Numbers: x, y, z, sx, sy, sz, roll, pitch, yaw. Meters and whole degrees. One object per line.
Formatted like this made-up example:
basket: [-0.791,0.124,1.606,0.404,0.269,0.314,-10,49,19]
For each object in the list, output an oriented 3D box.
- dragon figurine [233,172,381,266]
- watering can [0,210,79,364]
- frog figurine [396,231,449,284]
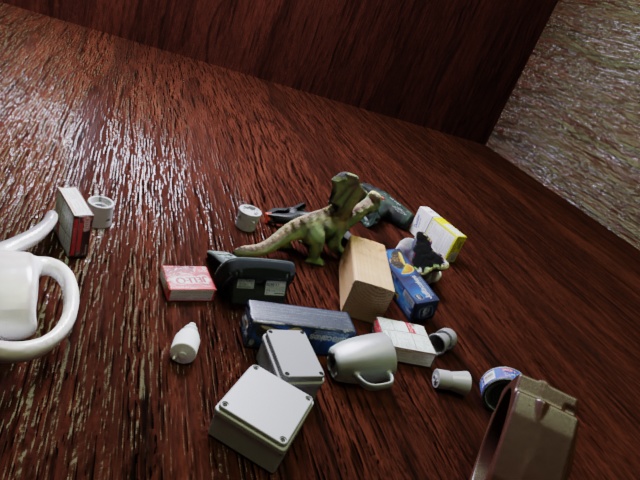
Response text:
dragon figurine: [0.004,-0.060,1.194,0.411,0.238,0.124,-5,39,-48]
watering can: [-0.475,0.051,0.742,0.224,0.102,0.354,4,31,-32]
frog figurine: [0.255,0.056,1.341,0.138,0.124,0.158,32,-10,4]
